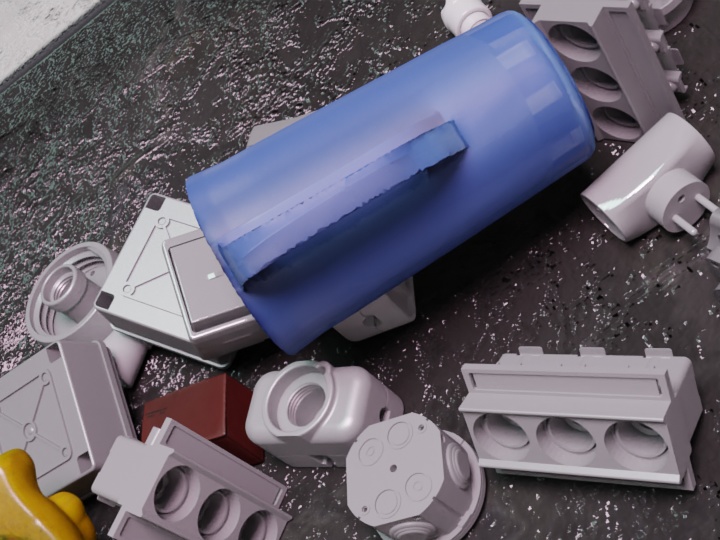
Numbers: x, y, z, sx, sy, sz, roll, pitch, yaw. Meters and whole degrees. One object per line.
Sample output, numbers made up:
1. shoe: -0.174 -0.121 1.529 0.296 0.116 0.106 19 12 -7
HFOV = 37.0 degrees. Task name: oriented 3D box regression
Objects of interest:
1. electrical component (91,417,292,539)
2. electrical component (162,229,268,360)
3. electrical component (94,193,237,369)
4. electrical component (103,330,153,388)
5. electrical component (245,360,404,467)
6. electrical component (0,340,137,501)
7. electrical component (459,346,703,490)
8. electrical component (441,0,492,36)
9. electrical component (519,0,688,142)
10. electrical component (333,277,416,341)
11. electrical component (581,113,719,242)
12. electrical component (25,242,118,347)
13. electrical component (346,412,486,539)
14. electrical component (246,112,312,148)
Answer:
1. electrical component: -0.111 0.154 0.709 0.063 0.121 0.078 8 66 42
2. electrical component: -0.103 0.007 0.776 0.062 0.061 0.096 -19 70 -5
3. electrical component: -0.134 0.008 0.847 0.109 0.056 0.108 17 70 18
4. electrical component: -0.190 0.059 0.889 0.044 0.044 0.065 15 66 41
5. electrical component: -0.027 0.098 0.730 0.095 0.059 0.053 -7 57 33
6. electrical component: -0.235 0.124 0.834 0.109 0.056 0.108 -31 68 25
7. electrical component: 0.129 0.081 0.621 0.121 0.078 0.063 -2 30 35
8. electrical component: 0.092 -0.197 0.863 0.035 0.035 0.061 -38 48 8
9. electrical component: 0.168 -0.144 0.711 0.079 0.121 0.063 15 68 41
10. electrical component: 0.000 0.000 0.781 0.059 0.054 0.095 -22 50 23
11. electrical component: 0.194 -0.050 0.682 0.077 0.043 0.079 -43 45 4
12. electrical component: -0.241 0.026 0.934 0.108 0.060 0.108 -19 51 25
13. electrical component: 0.033 0.132 0.669 0.080 0.051 0.080 -18 52 25
14. electrical component: -0.050 -0.087 0.871 0.096 0.062 0.061 -6 58 33
